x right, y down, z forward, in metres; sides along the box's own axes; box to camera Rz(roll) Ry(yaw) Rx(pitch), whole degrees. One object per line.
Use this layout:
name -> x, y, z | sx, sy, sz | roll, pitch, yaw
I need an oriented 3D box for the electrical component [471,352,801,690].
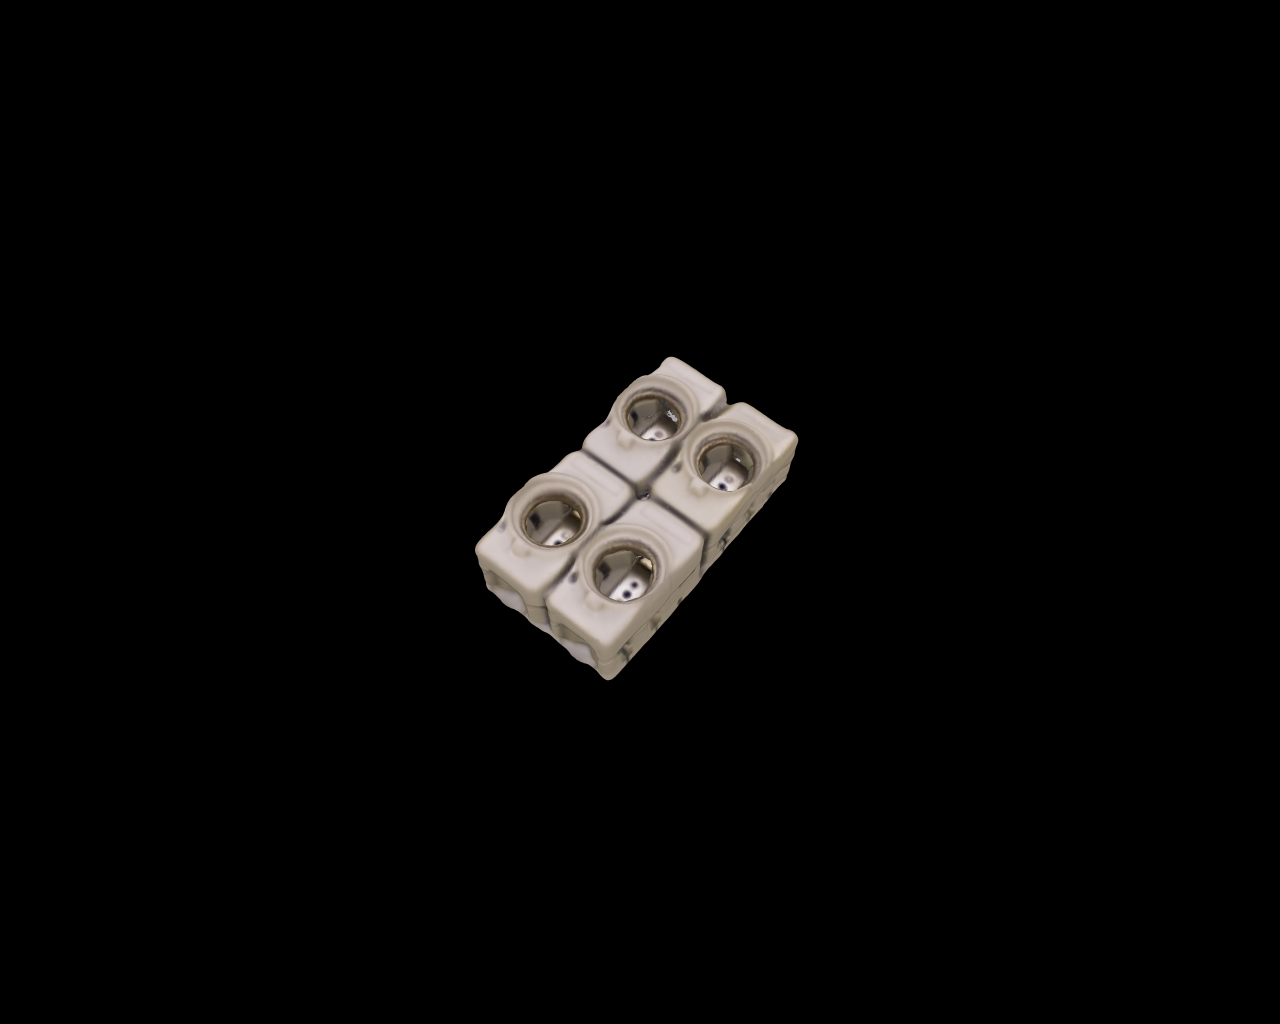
electrical component -> 0.001, -0.003, 0.650 | 0.105, 0.186, 0.060 | 36, -24, 18
